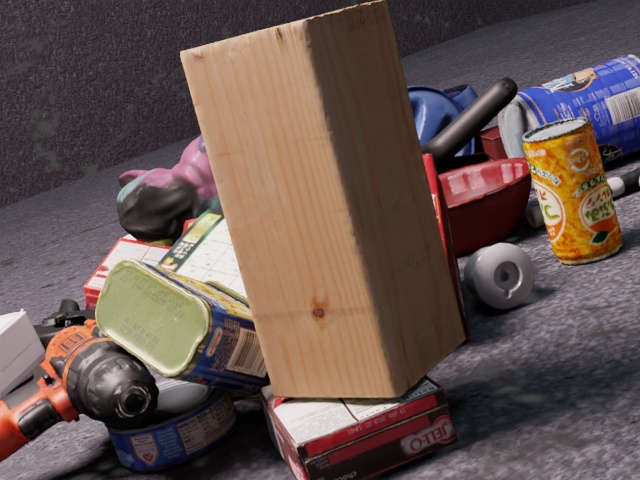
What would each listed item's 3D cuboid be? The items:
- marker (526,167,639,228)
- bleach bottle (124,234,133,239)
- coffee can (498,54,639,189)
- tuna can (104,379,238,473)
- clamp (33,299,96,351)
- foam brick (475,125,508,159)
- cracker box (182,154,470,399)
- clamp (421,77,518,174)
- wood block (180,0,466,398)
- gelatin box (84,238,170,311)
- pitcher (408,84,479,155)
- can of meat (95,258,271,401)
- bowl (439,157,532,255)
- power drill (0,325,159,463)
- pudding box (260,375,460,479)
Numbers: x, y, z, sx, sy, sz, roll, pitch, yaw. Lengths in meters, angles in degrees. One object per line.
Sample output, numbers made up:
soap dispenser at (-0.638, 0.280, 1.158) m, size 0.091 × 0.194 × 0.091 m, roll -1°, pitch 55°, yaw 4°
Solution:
marker at (0.246, -0.039, 0.974) m, size 0.121 × 0.020 × 0.020 m, roll -20°, pitch 12°, yaw -11°
bleach bottle at (-0.183, 0.047, 1.115) m, size 0.102 × 0.068 × 0.251 m, roll -18°, pitch 14°, yaw 6°
coffee can at (0.271, -0.123, 1.109) m, size 0.140 × 0.103 × 0.103 m, roll -20°, pitch 12°, yaw -8°
tuna can at (-0.099, 0.122, 0.719) m, size 0.086 × 0.034 × 0.086 m, roll -17°, pitch 12°, yaw 4°
clamp at (-0.262, 0.089, 1.093) m, size 0.172 × 0.039 × 0.120 m, roll -3°, pitch 24°, yaw 41°
foam brick at (0.214, -0.102, 1.224) m, size 0.053 × 0.051 × 0.078 m, roll -19°, pitch 12°, yaw -6°
cracker box at (-0.004, 0.029, 0.808) m, size 0.214 × 0.072 × 0.164 m, roll -15°, pitch 34°, yaw 11°
clamp at (0.112, -0.079, 1.086) m, size 0.209 × 0.036 × 0.165 m, roll -28°, pitch -24°, yaw -19°
wood block at (0.005, -0.022, 0.611) m, size 0.091 × 0.206 × 0.090 m, roll -6°, pitch 15°, yaw 35°
gelatin box at (-0.169, 0.038, 0.998) m, size 0.073 × 0.030 × 0.089 m, roll 10°, pitch 34°, yaw 11°
pitcher at (0.085, -0.118, 1.300) m, size 0.149 × 0.145 × 0.243 m, roll 3°, pitch 2°, yaw -19°
can of meat at (-0.081, 0.056, 0.677) m, size 0.102 × 0.057 × 0.083 m, roll 26°, pitch 1°, yaw 38°
bowl at (0.129, -0.025, 0.990) m, size 0.162 × 0.055 × 0.162 m, roll -17°, pitch 12°, yaw 4°
power drill at (-0.195, 0.128, 0.682) m, size 0.187 × 0.057 × 0.185 m, roll -35°, pitch 14°, yaw -17°
pudding box at (0.019, 0.103, 0.625) m, size 0.090 × 0.039 × 0.114 m, roll -19°, pitch 14°, yaw -11°
